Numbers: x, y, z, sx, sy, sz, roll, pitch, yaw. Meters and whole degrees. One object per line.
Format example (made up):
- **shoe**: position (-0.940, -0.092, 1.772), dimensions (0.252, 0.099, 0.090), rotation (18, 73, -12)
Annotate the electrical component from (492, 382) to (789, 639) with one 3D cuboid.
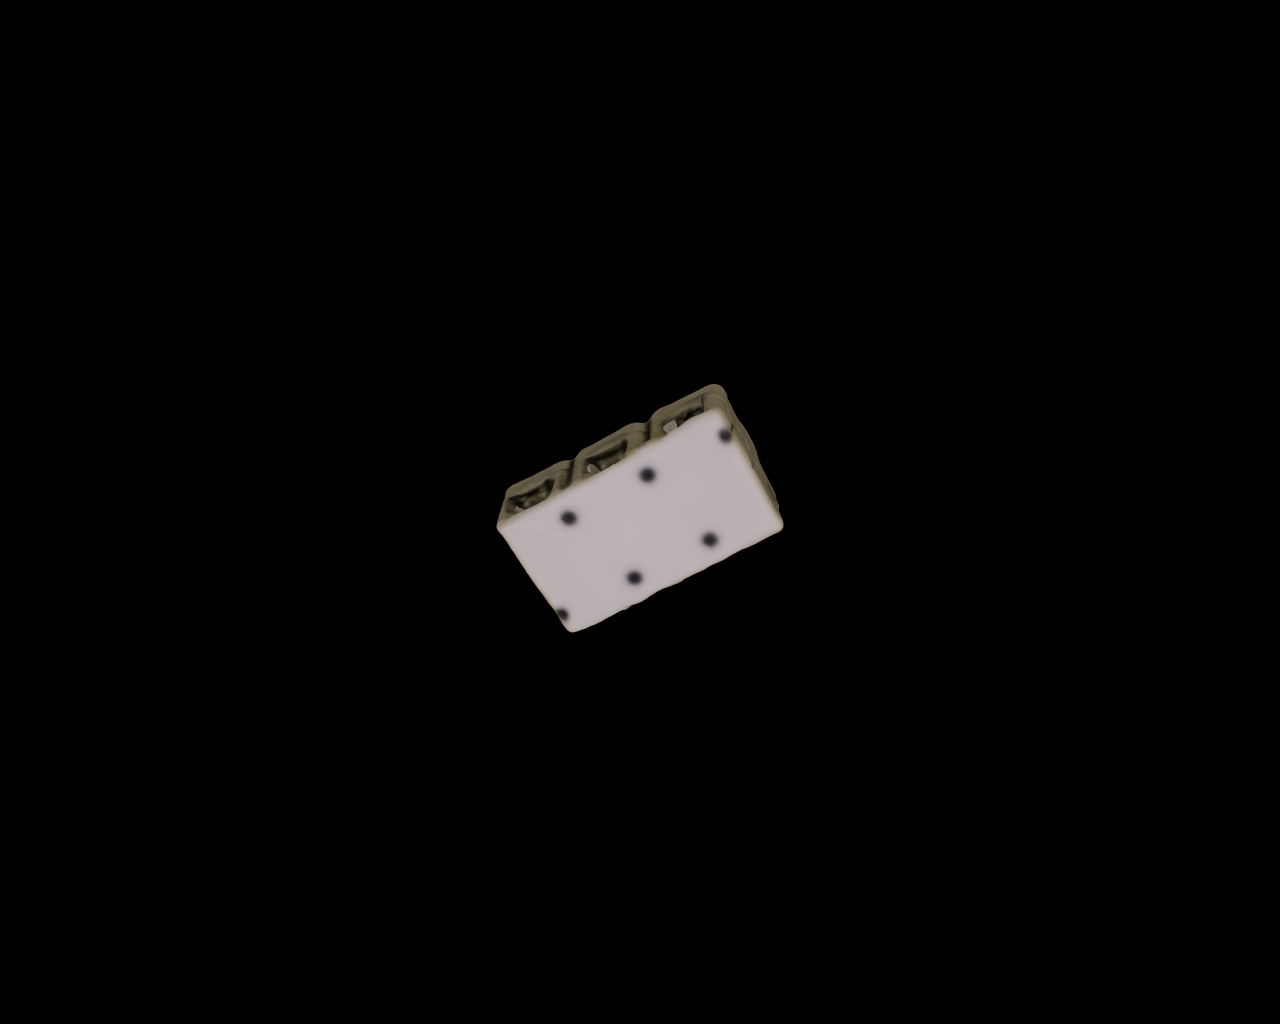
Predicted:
- **electrical component**: position (0.001, -0.003, 0.650), dimensions (0.150, 0.089, 0.062), rotation (-26, 21, 11)
